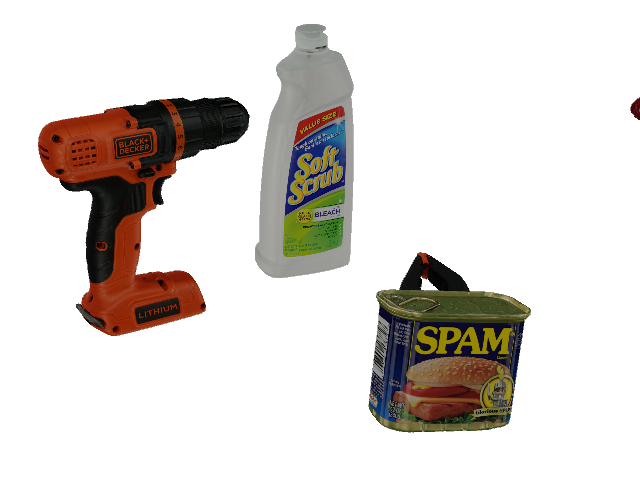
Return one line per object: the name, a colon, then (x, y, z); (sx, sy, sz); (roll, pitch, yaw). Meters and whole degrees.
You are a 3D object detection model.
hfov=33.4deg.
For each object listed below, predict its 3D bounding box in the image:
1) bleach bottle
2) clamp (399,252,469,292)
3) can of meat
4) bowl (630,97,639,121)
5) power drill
bleach bottle: (-0.017, -0.090, 1.069); (0.102, 0.251, 0.068); (-9, 29, -17)
clamp: (0.141, 0.082, 1.157); (0.120, 0.171, 0.039); (4, -43, -7)
can of meat: (0.085, 0.081, 0.725); (0.102, 0.084, 0.057); (2, 12, -17)
bowl: (0.365, -0.096, 0.970); (0.162, 0.055, 0.162); (-4, 23, 2)
power drill: (-0.140, -0.025, 0.897); (0.184, 0.188, 0.057); (-13, 23, -31)
